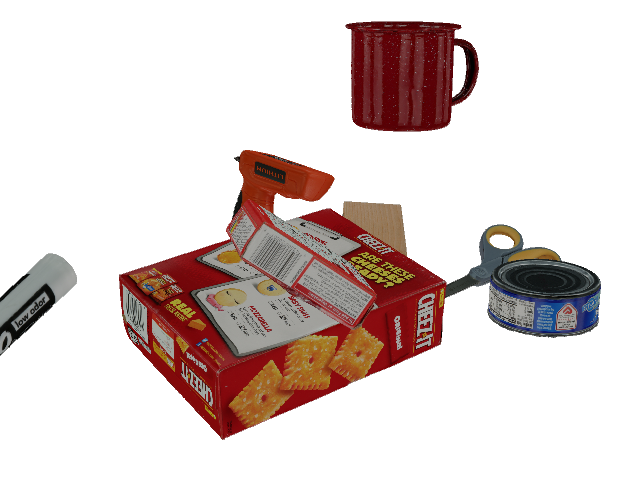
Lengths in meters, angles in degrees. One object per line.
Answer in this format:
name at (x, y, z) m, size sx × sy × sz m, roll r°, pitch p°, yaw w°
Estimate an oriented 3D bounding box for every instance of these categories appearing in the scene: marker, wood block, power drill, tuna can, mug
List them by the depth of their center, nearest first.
marker at (-0.147, 0.048, 0.442) m, size 0.020 × 0.020 × 0.121 m, roll 0°, pitch 36°, yaw 39°
tuna can at (0.174, 0.043, 0.831) m, size 0.086 × 0.034 × 0.086 m, roll 0°, pitch 19°, yaw 0°
mug at (0.077, -0.135, 0.871) m, size 0.117 × 0.081 × 0.093 m, roll -7°, pitch 17°, yaw -26°
power drill at (-0.050, 0.009, 1.128) m, size 0.185 × 0.188 × 0.057 m, roll 23°, pitch 8°, yaw 33°
wood block at (0.075, 0.025, 1.551) m, size 0.091 × 0.090 × 0.206 m, roll 4°, pitch 25°, yaw -1°

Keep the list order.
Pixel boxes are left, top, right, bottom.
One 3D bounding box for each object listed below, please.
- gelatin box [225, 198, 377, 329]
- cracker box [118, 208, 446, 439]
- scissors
gelatin box at (-0.013, 0.014, 0.670) m, size 0.089 × 0.030 × 0.073 m, roll 33°, pitch 5°, yaw -17°
cracker box at (-0.031, 0.059, 0.869) m, size 0.213 × 0.072 × 0.164 m, roll -18°, pitch 34°, yaw -31°
scissors at (0.158, 0.023, 1.095) m, size 0.201 × 0.016 × 0.096 m, roll -7°, pitch 41°, yaw -28°
